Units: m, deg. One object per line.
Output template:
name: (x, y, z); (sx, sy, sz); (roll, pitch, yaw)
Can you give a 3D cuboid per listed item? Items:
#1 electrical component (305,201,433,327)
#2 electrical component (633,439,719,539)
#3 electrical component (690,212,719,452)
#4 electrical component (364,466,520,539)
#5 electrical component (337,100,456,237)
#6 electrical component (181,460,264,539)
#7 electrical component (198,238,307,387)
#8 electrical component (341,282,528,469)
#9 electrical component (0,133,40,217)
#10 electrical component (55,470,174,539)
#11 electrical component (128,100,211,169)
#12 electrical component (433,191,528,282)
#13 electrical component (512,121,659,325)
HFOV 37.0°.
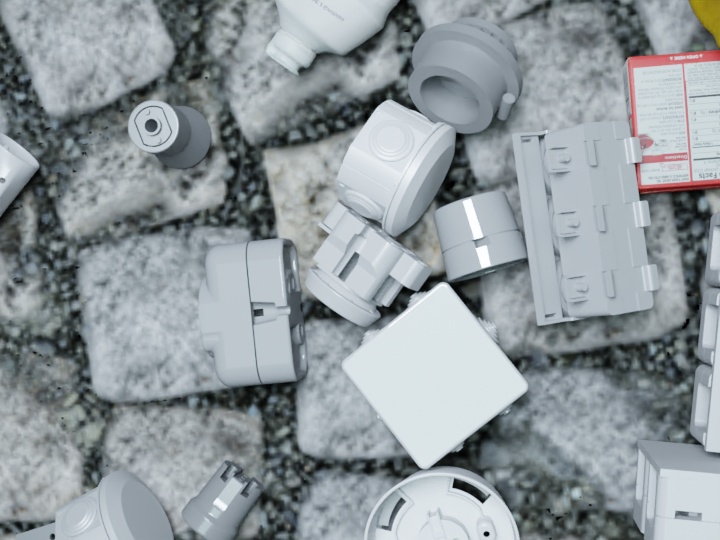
electrical component: (0.000, 0.000, 0.712); (0.078, 0.058, 0.057); (38, 97, 24)
electrical component: (0.268, 0.149, 0.653); (0.186, 0.105, 0.060); (4, 91, 8)
electrical component: (0.264, 0.040, 0.676); (0.089, 0.062, 0.150); (6, 91, 8)
electrical component: (0.055, 0.176, 0.703); (0.099, 0.064, 0.099); (0, 90, 8)
electrical component: (0.024, -0.066, 0.700); (0.051, 0.080, 0.080); (31, 94, 12)
electrical component: (-0.093, 0.159, 0.736); (0.040, 0.040, 0.046); (36, 88, 6)
electrical component: (-0.072, 0.029, 0.725); (0.059, 0.054, 0.095); (-6, 89, 8)
electrical component: (0.050, 0.068, 0.711); (0.100, 0.048, 0.099); (-39, 85, 6)
electrical component: (-0.280, -0.068, 0.758); (0.079, 0.043, 0.077); (40, 95, 6)
electrical component: (-0.164, 0.180, 0.724); (0.051, 0.080, 0.080); (-29, 86, 9)
electrical component: (-0.131, -0.093, 0.726); (0.044, 0.065, 0.044); (0, 90, 8)
electrical component: (0.078, -0.022, 0.705); (0.055, 0.055, 0.047); (-17, 84, 7)
electrical component: (0.145, -0.031, 0.684); (0.079, 0.063, 0.121); (-7, 89, -33)
